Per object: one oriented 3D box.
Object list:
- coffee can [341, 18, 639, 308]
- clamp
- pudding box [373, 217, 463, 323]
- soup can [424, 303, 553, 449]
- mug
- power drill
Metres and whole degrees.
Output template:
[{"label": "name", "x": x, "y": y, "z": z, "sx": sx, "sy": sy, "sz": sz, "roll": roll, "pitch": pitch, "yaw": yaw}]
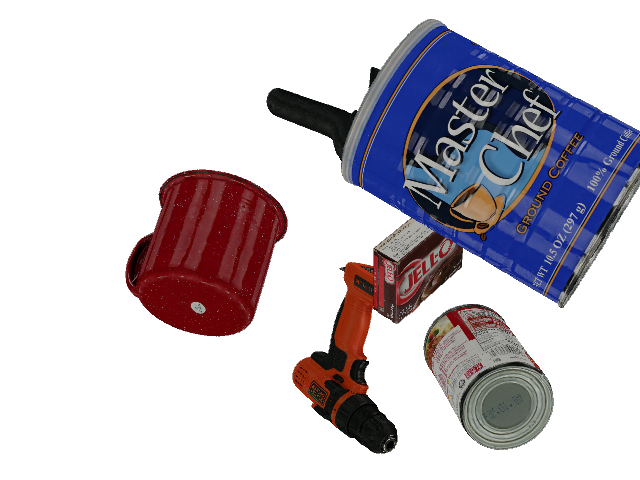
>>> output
[{"label": "coffee can", "x": 0.097, "y": -0.043, "z": 0.581, "sx": 0.140, "sy": 0.103, "sz": 0.102, "roll": 32, "pitch": 9, "yaw": 14}, {"label": "clamp", "x": 0.029, "y": -0.097, "z": 0.928, "sx": 0.120, "sy": 0.039, "sz": 0.171, "roll": -15, "pitch": 39, "yaw": -13}, {"label": "pudding box", "x": 0.101, "y": 0.018, "z": 1.095, "sx": 0.039, "sy": 0.090, "sz": 0.113, "roll": 31, "pitch": 54, "yaw": 28}, {"label": "soup can", "x": 0.120, "y": 0.096, "z": 0.769, "sx": 0.068, "sy": 0.068, "sz": 0.102, "roll": 0, "pitch": 20, "yaw": -9}, {"label": "mug", "x": -0.087, "y": 0.013, "z": 0.732, "sx": 0.117, "sy": 0.081, "sz": 0.093, "roll": -6, "pitch": -38, "yaw": 29}, {"label": "power drill", "x": 0.051, "y": 0.133, "z": 1.247, "sx": 0.057, "sy": 0.188, "sz": 0.185, "roll": 13, "pitch": 14, "yaw": -41}]
